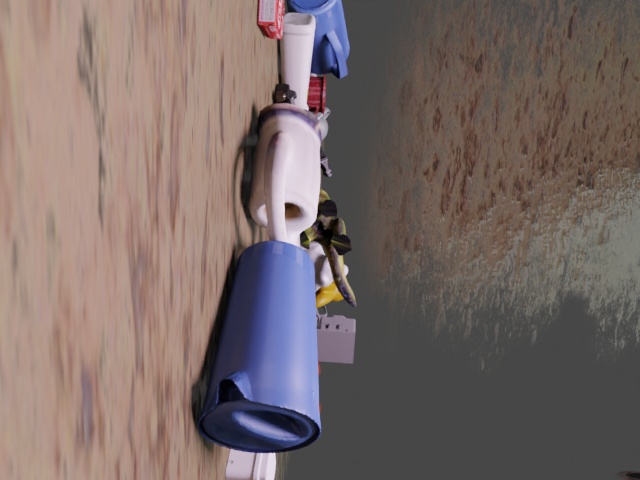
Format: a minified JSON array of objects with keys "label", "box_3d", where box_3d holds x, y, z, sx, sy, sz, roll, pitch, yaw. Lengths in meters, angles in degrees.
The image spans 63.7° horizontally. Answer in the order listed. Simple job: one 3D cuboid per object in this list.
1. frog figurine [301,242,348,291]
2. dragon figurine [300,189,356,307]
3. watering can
[{"label":"frog figurine","box_3d":[-0.009,0.069,1.304,0.120,0.159,0.141,93,2,-51]},{"label":"dragon figurine","box_3d":[0.004,-0.061,1.212,0.248,0.122,0.403,-85,156,-63]},{"label":"watering can","box_3d":[-0.051,-0.069,0.819,0.342,0.104,0.228,85,7,-69]}]
